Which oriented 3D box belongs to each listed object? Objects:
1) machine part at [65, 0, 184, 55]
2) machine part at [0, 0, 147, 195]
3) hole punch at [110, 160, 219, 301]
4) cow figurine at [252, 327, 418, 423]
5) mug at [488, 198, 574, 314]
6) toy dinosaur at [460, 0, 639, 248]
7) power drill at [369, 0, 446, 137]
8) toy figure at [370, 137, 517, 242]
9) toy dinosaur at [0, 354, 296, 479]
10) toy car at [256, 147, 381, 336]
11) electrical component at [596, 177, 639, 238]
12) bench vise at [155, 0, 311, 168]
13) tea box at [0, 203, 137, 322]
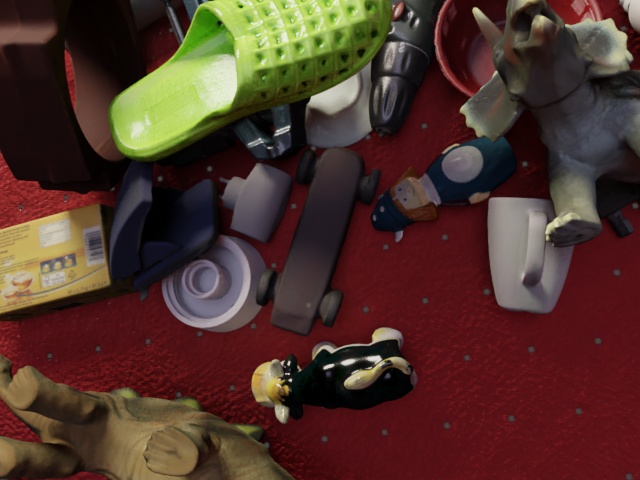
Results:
[{"bbox_3d":[-0.235,-0.286,0.641,0.243,0.079,0.079,-28,77,5],"label":"machine part"},{"bbox_3d":[-0.252,-0.165,0.544,0.087,0.201,0.201,-1,38,4],"label":"machine part"},{"bbox_3d":[-0.175,-0.024,0.549,0.116,0.092,0.142,-34,43,17],"label":"hole punch"},{"bbox_3d":[0.007,0.136,0.517,0.167,0.098,0.068,-15,85,8],"label":"cow figurine"},{"bbox_3d":[0.198,0.015,0.499,0.081,0.109,0.107,3,94,10],"label":"mug"},{"bbox_3d":[0.283,-0.093,0.460,0.405,0.131,0.192,6,59,-25],"label":"toy dinosaur"},{"bbox_3d":[0.041,-0.247,0.538,0.207,0.086,0.232,27,77,-22],"label":"power drill"},{"bbox_3d":[0.120,-0.055,0.549,0.154,0.057,0.064,-27,38,7],"label":"toy figure"},{"bbox_3d":[-0.110,0.201,0.476,0.472,0.198,0.105,23,85,14],"label":"toy dinosaur"},{"bbox_3d":[-0.001,-0.002,0.563,0.089,0.053,0.202,16,80,3],"label":"toy car"},{"bbox_3d":[0.292,-0.052,0.530,0.063,0.021,0.094,-30,76,5],"label":"electrical component"},{"bbox_3d":[-0.112,-0.188,0.570,0.224,0.129,0.240,-18,97,28],"label":"bench vise"},{"bbox_3d":[-0.299,0.029,0.608,0.170,0.068,0.098,-13,78,10],"label":"tea box"}]
